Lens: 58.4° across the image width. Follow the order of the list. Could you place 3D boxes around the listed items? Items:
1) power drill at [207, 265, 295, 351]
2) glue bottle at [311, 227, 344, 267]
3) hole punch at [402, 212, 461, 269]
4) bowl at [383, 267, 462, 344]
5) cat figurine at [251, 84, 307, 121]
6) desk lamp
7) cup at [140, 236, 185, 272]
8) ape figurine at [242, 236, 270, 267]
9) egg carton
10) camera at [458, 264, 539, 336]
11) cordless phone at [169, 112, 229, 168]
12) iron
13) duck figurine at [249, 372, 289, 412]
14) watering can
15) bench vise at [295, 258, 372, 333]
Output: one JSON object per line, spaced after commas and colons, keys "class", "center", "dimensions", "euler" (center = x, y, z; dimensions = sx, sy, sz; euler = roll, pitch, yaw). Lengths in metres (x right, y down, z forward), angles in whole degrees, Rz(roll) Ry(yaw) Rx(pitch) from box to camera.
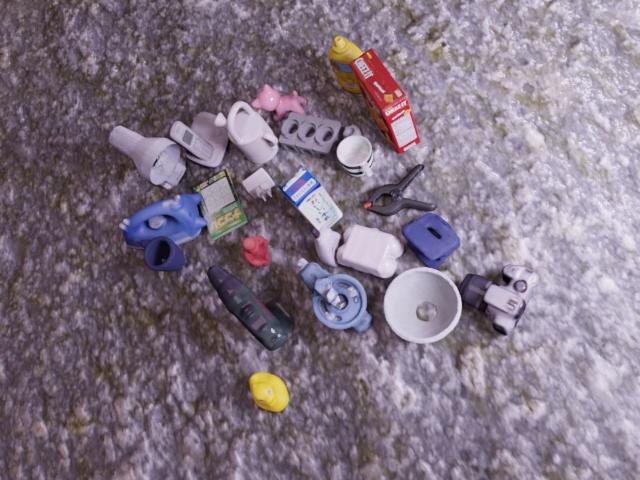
{"class": "power drill", "center": [-0.145, 0.162, 1.298], "dimensions": [0.075, 0.209, 0.229], "euler": [-46, 64, -1]}
{"class": "glue bottle", "center": [0.012, 0.005, 1.320], "dimensions": [0.037, 0.173, 0.078], "euler": [11, 76, 22]}
{"class": "hole punch", "center": [0.250, -0.006, 1.290], "dimensions": [0.101, 0.091, 0.108], "euler": [-44, 64, 0]}
{"class": "bowl", "center": [0.226, 0.149, 1.253], "dimensions": [0.167, 0.075, 0.167], "euler": [-6, 70, 17]}
{"class": "cat figurine", "center": [-0.111, -0.372, 1.522], "dimensions": [0.127, 0.118, 0.067], "euler": [-4, 71, 17]}
{"class": "desk lamp", "center": [-0.449, -0.217, 1.528], "dimensions": [0.202, 0.214, 0.118], "euler": [28, 82, 25]}
{"class": "cup", "center": [-0.405, 0.041, 1.489], "dimensions": [0.117, 0.095, 0.092], "euler": [26, 81, 24]}
{"class": "ape figurine", "center": [-0.164, 0.021, 1.418], "dimensions": [0.076, 0.092, 0.078], "euler": [27, 82, 25]}
{"class": "egg carton", "center": [0.116, 0.025, 1.335], "dimensions": [0.150, 0.069, 0.107], "euler": [16, 78, 23]}
{"class": "camera", "center": [0.369, 0.108, 1.206], "dimensions": [0.136, 0.101, 0.143], "euler": [26, 82, 24]}
{"class": "cordless phone", "center": [-0.324, -0.288, 1.526], "dimensions": [0.094, 0.185, 0.148], "euler": [7, 74, 21]}
{"class": "iron", "center": [-0.434, -0.049, 1.504], "dimensions": [0.258, 0.142, 0.118], "euler": [-21, 66, 11]}
{"class": "duck figurine", "center": [-0.127, 0.342, 1.298], "dimensions": [0.104, 0.086, 0.077], "euler": [40, 87, 26]}
{"class": "watering can", "center": [-0.193, -0.283, 1.476], "dimensions": [0.172, 0.194, 0.101], "euler": [-2, 71, 18]}
{"class": "bench vise", "center": [0.006, 0.117, 1.257], "dimensions": [0.206, 0.220, 0.121], "euler": [23, 80, 24]}
